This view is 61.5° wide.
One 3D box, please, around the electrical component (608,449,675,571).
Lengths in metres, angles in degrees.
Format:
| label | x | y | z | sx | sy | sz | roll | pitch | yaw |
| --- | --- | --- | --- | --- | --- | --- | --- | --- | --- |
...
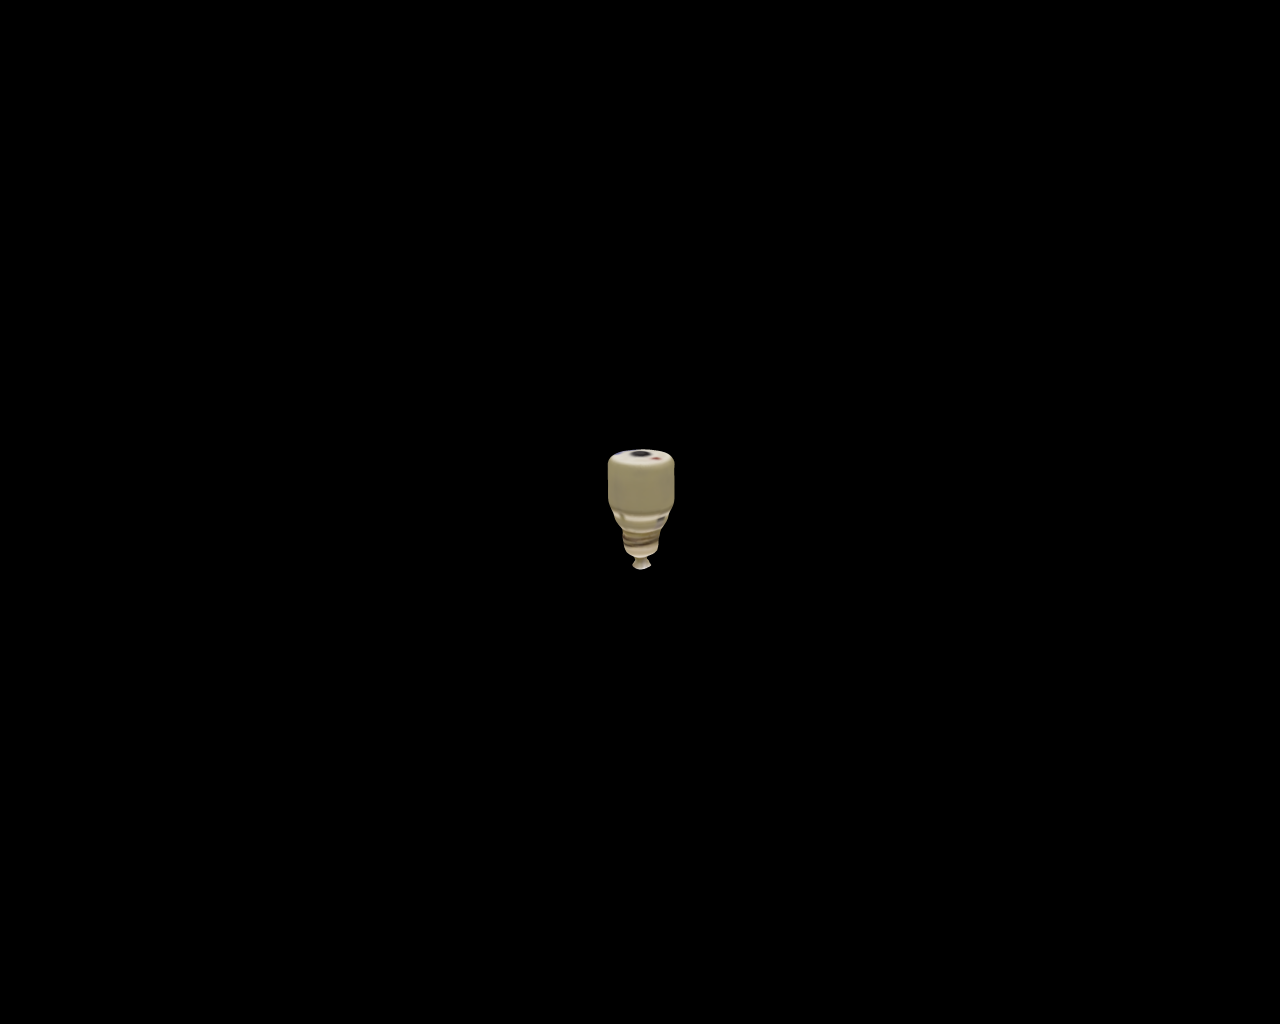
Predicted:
| label | x | y | z | sx | sy | sz | roll | pitch | yaw |
| --- | --- | --- | --- | --- | --- | --- | --- | --- | --- |
| electrical component | 0.001 | -0.003 | 0.650 | 0.040 | 0.078 | 0.040 | 0 | 18 | 0 |
